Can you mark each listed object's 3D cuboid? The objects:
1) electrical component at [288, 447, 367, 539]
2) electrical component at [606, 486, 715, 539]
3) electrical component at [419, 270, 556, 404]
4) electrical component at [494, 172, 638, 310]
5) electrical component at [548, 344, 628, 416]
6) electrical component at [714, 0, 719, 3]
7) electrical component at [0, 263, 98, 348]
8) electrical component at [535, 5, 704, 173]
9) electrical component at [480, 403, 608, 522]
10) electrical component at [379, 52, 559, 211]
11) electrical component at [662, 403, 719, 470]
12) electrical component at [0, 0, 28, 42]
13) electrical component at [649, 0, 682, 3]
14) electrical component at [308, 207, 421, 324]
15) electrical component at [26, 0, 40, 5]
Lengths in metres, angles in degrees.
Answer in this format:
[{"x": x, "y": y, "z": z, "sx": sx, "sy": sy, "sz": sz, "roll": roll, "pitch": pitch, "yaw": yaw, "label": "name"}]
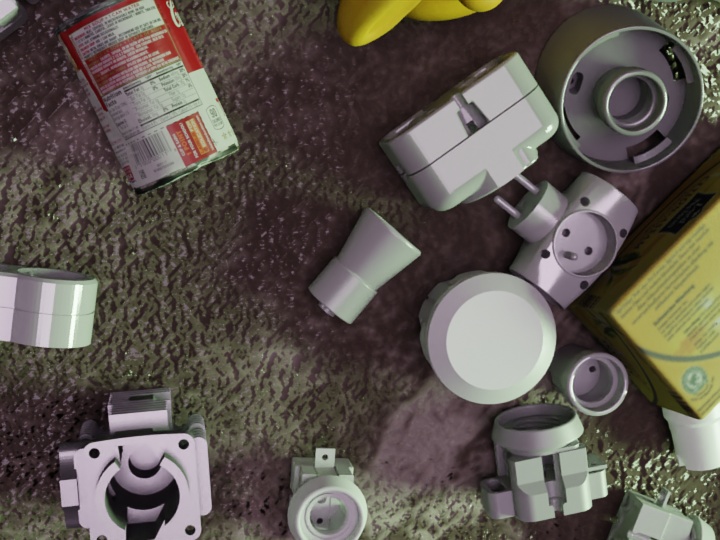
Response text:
[{"x": -0.022, "y": 0.144, "z": 0.661, "sx": 0.048, "sy": 0.055, "sz": 0.066, "roll": 3, "pitch": 96, "yaw": -10, "label": "electrical component"}, {"x": 0.198, "y": 0.178, "z": 0.708, "sx": 0.055, "sy": 0.048, "sz": 0.066, "roll": 21, "pitch": 92, "yaw": -4, "label": "electrical component"}, {"x": 0.077, "y": 0.039, "z": 0.668, "sx": 0.080, "sy": 0.051, "sz": 0.080, "roll": -1, "pitch": 97, "yaw": -10, "label": "electrical component"}, {"x": 0.120, "y": -0.029, "z": 0.671, "sx": 0.079, "sy": 0.044, "sz": 0.077, "roll": 37, "pitch": 90, "yaw": -11, "label": "electrical component"}, {"x": 0.143, "y": 0.068, "z": 0.685, "sx": 0.040, "sy": 0.046, "sz": 0.040, "roll": -1, "pitch": 97, "yaw": -9, "label": "electrical component"}, {"x": 0.234, "y": -0.185, "z": 0.675, "sx": 0.046, "sy": 0.040, "sz": 0.040, "roll": 20, "pitch": 93, "yaw": -17, "label": "electrical component"}, {"x": -0.225, "y": 0.033, "z": 0.616, "sx": 0.138, "sy": 0.052, "sz": 0.073, "roll": 7, "pitch": 95, "yaw": -10, "label": "electrical component"}, {"x": 0.162, "y": -0.111, "z": 0.671, "sx": 0.099, "sy": 0.064, "sz": 0.099, "roll": -2, "pitch": 110, "yaw": -6, "label": "electrical component"}, {"x": 0.114, "y": 0.119, "z": 0.681, "sx": 0.078, "sy": 0.058, "sz": 0.057, "roll": -10, "pitch": 101, "yaw": -8, "label": "electrical component"}, {"x": 0.068, "y": -0.080, "z": 0.651, "sx": 0.095, "sy": 0.054, "sz": 0.059, "roll": -36, "pitch": 101, "yaw": -4, "label": "electrical component"}, {"x": 0.222, "y": 0.103, "z": 0.707, "sx": 0.040, "sy": 0.040, "sz": 0.046, "roll": -16, "pitch": 104, "yaw": -7, "label": "electrical component"}, {"x": -0.265, "y": -0.172, "z": 0.580, "sx": 0.089, "sy": 0.062, "sz": 0.150, "roll": -39, "pitch": 101, "yaw": -3, "label": "electrical component"}, {"x": 0.170, "y": -0.200, "z": 0.643, "sx": 0.080, "sy": 0.080, "sz": 0.051, "roll": 29, "pitch": 86, "yaw": -11, "label": "electrical component"}, {"x": 0.000, "y": 0.000, "z": 0.657, "sx": 0.044, "sy": 0.044, "sz": 0.065, "roll": 40, "pitch": 94, "yaw": -12, "label": "electrical component"}, {"x": -0.178, "y": -0.200, "z": 0.600, "sx": 0.077, "sy": 0.047, "sz": 0.065, "roll": -40, "pitch": 101, "yaw": -4, "label": "electrical component"}]
